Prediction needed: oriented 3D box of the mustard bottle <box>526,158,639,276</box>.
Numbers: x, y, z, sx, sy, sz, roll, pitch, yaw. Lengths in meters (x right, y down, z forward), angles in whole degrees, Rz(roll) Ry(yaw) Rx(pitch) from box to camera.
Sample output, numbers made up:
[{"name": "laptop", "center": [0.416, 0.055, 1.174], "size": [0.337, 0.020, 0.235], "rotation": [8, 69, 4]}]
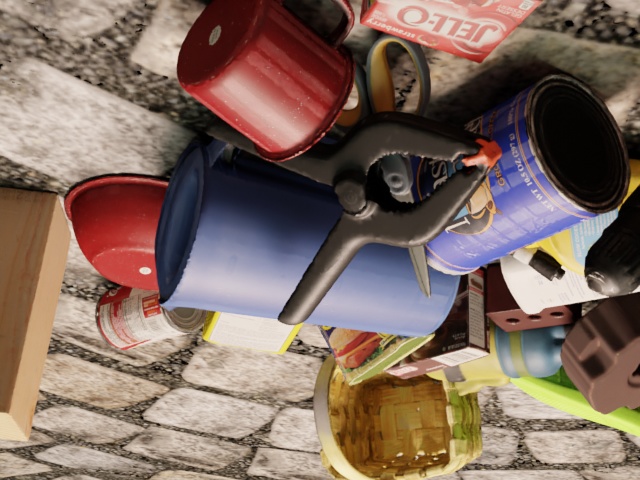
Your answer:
[{"name": "mustard bottle", "center": [0.230, -0.019, 0.820], "size": [0.192, 0.058, 0.096], "rotation": [-5, 107, 22]}]

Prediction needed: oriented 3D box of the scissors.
[{"name": "scissors", "center": [0.038, -0.053, 0.756], "size": [0.096, 0.016, 0.202], "rotation": [13, 123, 22]}]

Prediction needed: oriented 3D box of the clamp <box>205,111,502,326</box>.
[{"name": "clamp", "center": [0.027, -0.024, 0.740], "size": [0.210, 0.164, 0.036], "rotation": [-7, -165, 30]}]

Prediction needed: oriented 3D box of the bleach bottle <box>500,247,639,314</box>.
[{"name": "bleach bottle", "center": [0.283, 0.005, 0.887], "size": [0.251, 0.068, 0.102], "rotation": [-9, 151, 22]}]

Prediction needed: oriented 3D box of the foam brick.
[{"name": "foam brick", "center": [0.202, 0.051, 1.004], "size": [0.078, 0.051, 0.053], "rotation": [-12, 149, 31]}]

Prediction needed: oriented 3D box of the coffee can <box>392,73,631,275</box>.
[{"name": "coffee can", "center": [0.135, -0.044, 0.770], "size": [0.102, 0.103, 0.141], "rotation": [22, 149, -30]}]

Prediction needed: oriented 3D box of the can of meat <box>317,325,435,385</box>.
[{"name": "can of meat", "center": [0.049, 0.078, 1.014], "size": [0.102, 0.084, 0.057], "rotation": [-39, 161, 32]}]

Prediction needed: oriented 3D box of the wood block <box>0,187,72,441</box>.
[{"name": "wood block", "center": [-0.291, 0.064, 0.954], "size": [0.090, 0.206, 0.091], "rotation": [7, 154, -2]}]

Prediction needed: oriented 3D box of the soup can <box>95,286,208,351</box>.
[{"name": "soup can", "center": [-0.174, 0.073, 1.105], "size": [0.102, 0.068, 0.068], "rotation": [-17, 146, 37]}]

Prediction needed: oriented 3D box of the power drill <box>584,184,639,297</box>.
[{"name": "power drill", "center": [0.237, -0.063, 0.661], "size": [0.057, 0.184, 0.187], "rotation": [38, 159, 22]}]

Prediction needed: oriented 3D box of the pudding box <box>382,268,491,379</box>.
[{"name": "pudding box", "center": [0.111, 0.079, 1.037], "size": [0.114, 0.090, 0.039], "rotation": [-21, 146, 40]}]

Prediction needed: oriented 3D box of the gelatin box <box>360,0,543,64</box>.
[{"name": "gelatin box", "center": [0.080, -0.148, 0.652], "size": [0.089, 0.030, 0.073], "rotation": [15, 152, -18]}]

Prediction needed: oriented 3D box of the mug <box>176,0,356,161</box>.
[{"name": "mug", "center": [-0.029, -0.118, 0.684], "size": [0.117, 0.093, 0.081], "rotation": [-43, 128, 17]}]

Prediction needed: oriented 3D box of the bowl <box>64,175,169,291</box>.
[{"name": "bowl", "center": [-0.158, 0.004, 0.977], "size": [0.162, 0.055, 0.162], "rotation": [5, 154, 2]}]

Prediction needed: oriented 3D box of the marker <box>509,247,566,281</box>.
[{"name": "marker", "center": [0.147, -0.004, 0.874], "size": [0.121, 0.020, 0.020], "rotation": [34, 159, 16]}]

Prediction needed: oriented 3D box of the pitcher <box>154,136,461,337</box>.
[{"name": "pitcher", "center": [-0.006, 0.001, 0.879], "size": [0.242, 0.145, 0.149], "rotation": [12, 167, -21]}]

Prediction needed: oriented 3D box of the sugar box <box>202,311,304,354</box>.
[{"name": "sugar box", "center": [-0.059, 0.061, 1.085], "size": [0.093, 0.048, 0.176], "rotation": [11, 149, -12]}]
